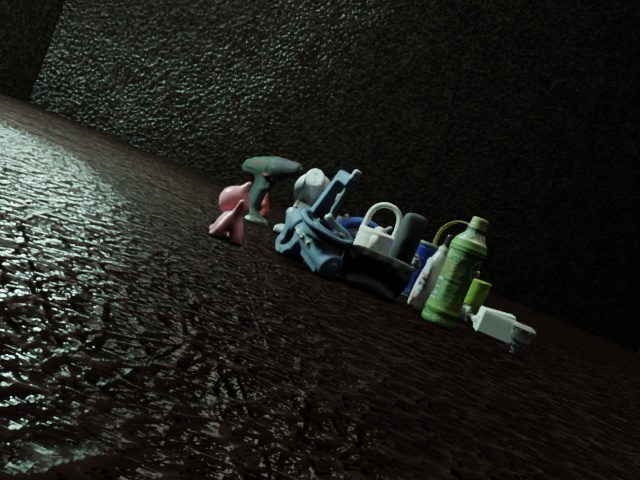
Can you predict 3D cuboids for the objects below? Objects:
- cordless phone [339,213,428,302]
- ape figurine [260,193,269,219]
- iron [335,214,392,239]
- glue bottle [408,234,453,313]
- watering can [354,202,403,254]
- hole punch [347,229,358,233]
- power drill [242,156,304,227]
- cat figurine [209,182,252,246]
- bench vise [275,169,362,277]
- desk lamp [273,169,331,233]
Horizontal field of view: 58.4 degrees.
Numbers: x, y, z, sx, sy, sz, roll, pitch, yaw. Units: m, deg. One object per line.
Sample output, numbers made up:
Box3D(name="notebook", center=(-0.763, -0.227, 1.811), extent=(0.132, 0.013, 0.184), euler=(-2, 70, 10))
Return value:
Box3D(name="cordless phone", center=(0.132, 0.020, 1.180), extent=(0.147, 0.185, 0.094), euler=(22, 4, -4))
Box3D(name="ape figurine", center=(-0.194, -0.115, 1.852), extent=(0.076, 0.092, 0.078), euler=(24, 4, 24))
Box3D(name="iron", center=(0.103, -0.008, 1.702), extent=(0.259, 0.141, 0.118), euler=(20, 5, -31))
Box3D(name="glue bottle", center=(0.239, 0.069, 1.197), extent=(0.037, 0.173, 0.078), euler=(21, 4, -19))
Box3D(name="watering can", center=(0.140, -0.003, 1.449), extent=(0.101, 0.194, 0.172), euler=(21, 4, -15))
Box3D(name="hole punch", center=(0.062, -0.007, 1.822), extent=(0.101, 0.091, 0.108), euler=(22, 4, -9))
Box3D(name="power drill", center=(-0.160, -0.152, 1.689), extent=(0.228, 0.208, 0.076), euler=(26, 5, 40))
Box3D(name="cat figurine", center=(-0.165, -0.060, 1.104), extent=(0.067, 0.118, 0.127), euler=(21, 4, -17))
Box3D(name="bench vise", center=(-0.006, -0.055, 1.164), extent=(0.206, 0.220, 0.122), euler=(25, 5, 34))
Box3D(name="desk lamp", center=(-0.039, -0.105, 1.687), extent=(0.118, 0.213, 0.203), euler=(22, 4, 1))
